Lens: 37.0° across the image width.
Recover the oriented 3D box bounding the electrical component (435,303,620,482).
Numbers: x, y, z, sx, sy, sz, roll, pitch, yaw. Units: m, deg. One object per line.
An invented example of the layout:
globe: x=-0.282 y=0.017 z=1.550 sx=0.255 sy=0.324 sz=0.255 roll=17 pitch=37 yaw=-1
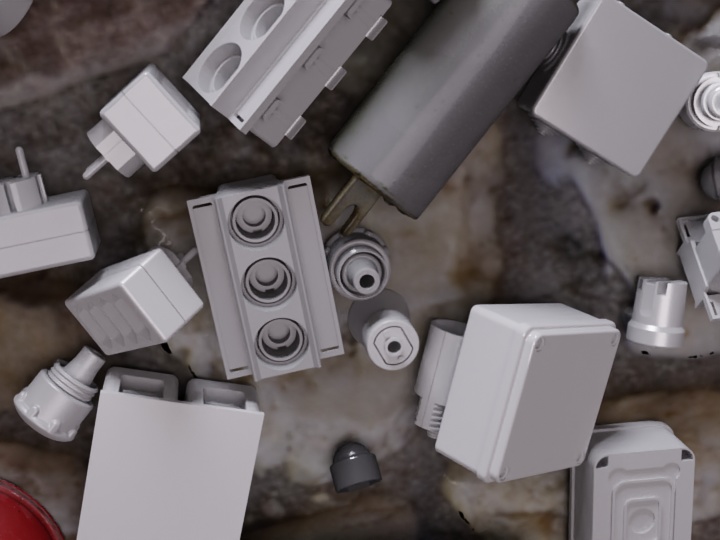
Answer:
electrical component: x=0.115 y=0.081 z=0.733 sx=0.109 sy=0.056 sz=0.108 roll=1 pitch=107 yaw=-46

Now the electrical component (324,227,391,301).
electrical component: x=0.000 y=0.000 z=0.715 sx=0.048 sy=0.062 sz=0.048 roll=-2 pitch=105 yaw=-8

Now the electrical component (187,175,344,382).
electrical component: x=-0.062 y=0.002 z=0.706 sx=0.079 sy=0.063 sz=0.121 roll=-12 pitch=106 yaw=-5

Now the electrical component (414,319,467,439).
electrical component: x=0.061 y=0.079 z=0.755 sx=0.043 sy=0.043 sz=0.081 roll=11 pitch=102 yaw=-11

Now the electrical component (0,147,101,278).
electrical component: x=-0.216 y=-0.039 z=0.680 sx=0.083 sy=0.047 sz=0.075 roll=-12 pitch=106 yaw=-5

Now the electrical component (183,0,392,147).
electrical component: x=-0.043 y=-0.142 z=0.669 sx=0.121 sy=0.078 sz=0.063 roll=-50 pitch=135 yaw=6

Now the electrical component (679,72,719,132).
electrical component: x=0.238 y=-0.112 z=0.718 sx=0.040 sy=0.078 sz=0.040 roll=1 pitch=99 yaw=5

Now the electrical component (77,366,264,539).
electrical component: x=-0.136 y=0.167 z=0.738 sx=0.105 sy=0.060 sz=0.186 roll=10 pitch=102 yaw=-11

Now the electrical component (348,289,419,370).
electrical component: x=0.018 y=0.042 z=0.727 sx=0.044 sy=0.065 sz=0.044 roll=-2 pitch=105 yaw=-8

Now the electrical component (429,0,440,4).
electrical component: x=0.029 y=-0.205 z=0.646 sx=0.096 sy=0.062 sz=0.061 roll=44 pitch=98 yaw=23

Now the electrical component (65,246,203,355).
electrical component: x=-0.135 y=0.010 z=0.697 sx=0.075 sy=0.083 sz=0.047 roll=-47 pitch=110 yaw=-35

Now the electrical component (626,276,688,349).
electrical component: x=0.213 y=0.030 z=0.768 sx=0.040 sy=0.040 sz=0.046 roll=4 pitch=98 yaw=-10

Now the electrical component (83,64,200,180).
electrical component: x=-0.141 y=-0.083 z=0.662 sx=0.076 sy=0.083 sz=0.047 roll=-41 pitch=106 yaw=3

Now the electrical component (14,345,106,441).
electrical component: x=-0.195 y=0.079 z=0.716 sx=0.048 sy=0.048 sz=0.062 roll=39 pitch=88 yaw=-16

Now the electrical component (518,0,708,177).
electrical component: x=0.165 y=-0.123 z=0.716 sx=0.100 sy=0.048 sz=0.099 roll=29 pitch=98 yaw=-14

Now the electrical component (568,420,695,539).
electrical component: x=0.197 y=0.172 z=0.792 sx=0.078 sy=0.057 sz=0.113 roll=-4 pitch=105 yaw=-8

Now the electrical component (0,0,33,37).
electrical component: x=-0.248 y=-0.170 z=0.638 sx=0.079 sy=0.043 sz=0.077 roll=-21 pitch=144 yaw=32

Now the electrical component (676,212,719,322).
electrical component: x=0.255 y=-0.009 z=0.745 sx=0.042 sy=0.063 sz=0.081 roll=-8 pitch=63 yaw=-8
